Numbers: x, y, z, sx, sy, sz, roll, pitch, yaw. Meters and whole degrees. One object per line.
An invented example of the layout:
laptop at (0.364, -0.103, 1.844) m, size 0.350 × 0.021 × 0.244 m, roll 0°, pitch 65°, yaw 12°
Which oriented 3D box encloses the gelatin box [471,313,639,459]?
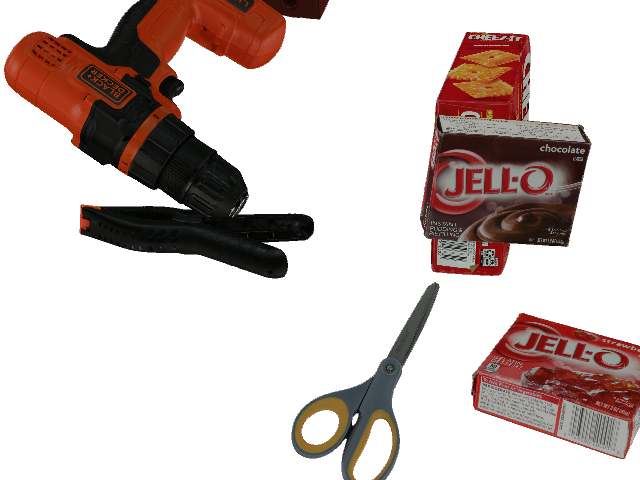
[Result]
gelatin box at (0.139, 0.078, 0.598) m, size 0.089 × 0.030 × 0.073 m, roll 16°, pitch 31°, yaw 26°

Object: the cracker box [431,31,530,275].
cracker box at (0.153, -0.087, 0.992) m, size 0.072 × 0.164 × 0.213 m, roll 5°, pitch 27°, yaw 14°

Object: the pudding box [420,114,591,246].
pudding box at (0.136, -0.044, 0.798) m, size 0.113 × 0.090 × 0.039 m, roll 2°, pitch 34°, yaw -3°

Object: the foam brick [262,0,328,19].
foam brick at (-0.021, -0.226, 0.864) m, size 0.053 × 0.051 × 0.078 m, roll 8°, pitch -38°, yaw 13°

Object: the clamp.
clamp at (-0.111, -0.005, 0.936) m, size 0.210 × 0.036 × 0.164 m, roll 5°, pitch 12°, yaw 0°

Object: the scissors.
scissors at (0.037, 0.111, 0.883) m, size 0.096 × 0.201 × 0.016 m, roll 9°, pitch -35°, yaw 8°

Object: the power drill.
power drill at (-0.098, -0.115, 0.754) m, size 0.184 × 0.187 × 0.057 m, roll 36°, pitch -43°, yaw 0°
